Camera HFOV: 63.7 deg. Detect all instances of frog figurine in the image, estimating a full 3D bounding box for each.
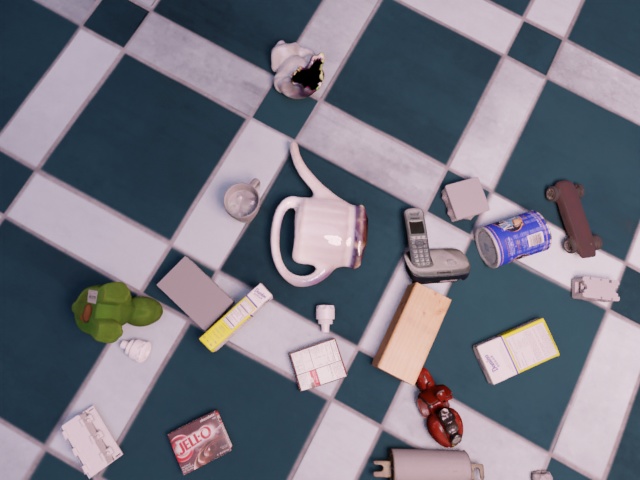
[{"bbox_3d":[-0.069,-0.430,1.302,0.161,0.121,0.138,34,85,40],"label":"frog figurine"}]

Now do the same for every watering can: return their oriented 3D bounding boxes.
[{"bbox_3d":[0.004,-0.061,1.205,0.224,0.103,0.352,7,77,-4],"label":"watering can"}]
